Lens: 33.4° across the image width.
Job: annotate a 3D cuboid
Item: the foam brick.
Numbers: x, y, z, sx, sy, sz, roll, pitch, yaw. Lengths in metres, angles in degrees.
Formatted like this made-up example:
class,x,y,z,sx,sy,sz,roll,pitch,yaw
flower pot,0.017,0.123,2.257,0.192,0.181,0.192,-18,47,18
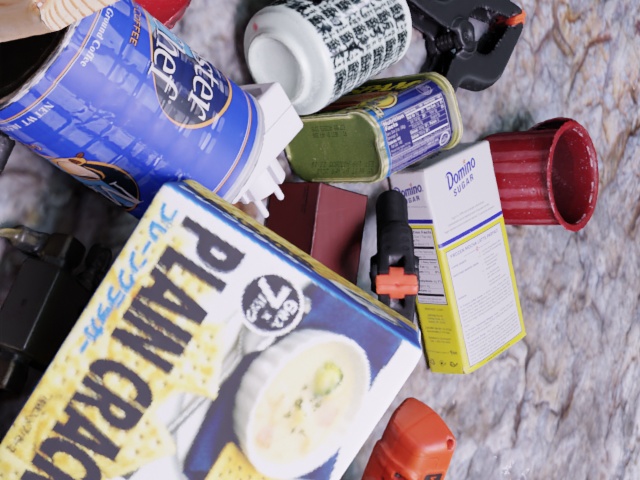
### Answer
class,x,y,z,sx,sy,sz,roll,pitch,yaw
foam brick,-0.005,0.001,0.756,0.051,0.053,0.078,14,82,-45

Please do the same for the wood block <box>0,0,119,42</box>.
class,x,y,z,sx,sy,sz,roll,pitch,yaw
wood block,-0.162,-0.139,0.482,0.090,0.207,0.090,-39,118,-38

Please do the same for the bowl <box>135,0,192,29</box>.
class,x,y,z,sx,sy,sz,roll,pitch,yaw
bowl,-0.115,-0.197,0.636,0.161,0.055,0.162,-1,92,-45

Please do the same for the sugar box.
class,x,y,z,sx,sy,sz,roll,pitch,yaw
sugar box,0.115,0.014,0.885,0.093,0.048,0.176,-25,105,-43

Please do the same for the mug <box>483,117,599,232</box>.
class,x,y,z,sx,sy,sz,roll,pitch,yaw
mug,0.188,-0.063,0.926,0.093,0.082,0.117,51,54,-37

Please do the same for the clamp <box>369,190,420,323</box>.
class,x,y,z,sx,sy,sz,roll,pitch,yaw
clamp,0.054,0.015,0.773,0.171,0.039,0.120,85,-2,-84

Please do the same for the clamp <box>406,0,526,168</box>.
class,x,y,z,sx,sy,sz,roll,pitch,yaw
clamp,0.101,-0.170,0.868,0.209,0.036,0.164,-35,112,-42

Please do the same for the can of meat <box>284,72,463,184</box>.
class,x,y,z,sx,sy,sz,roll,pitch,yaw
can of meat,0.035,-0.077,0.760,0.083,0.102,0.057,-29,111,-38

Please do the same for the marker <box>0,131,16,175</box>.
class,x,y,z,sx,sy,sz,roll,pitch,yaw
marker,-0.195,-0.007,0.586,0.020,0.020,0.121,30,71,-42

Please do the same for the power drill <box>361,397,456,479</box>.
class,x,y,z,sx,sy,sz,roll,pitch,yaw
power drill,0.002,0.168,0.709,0.187,0.057,0.185,-14,134,-36

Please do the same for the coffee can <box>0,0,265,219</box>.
class,x,y,z,sx,sy,sz,roll,pitch,yaw
coffee can,-0.114,-0.078,0.606,0.140,0.103,0.102,37,66,-40
